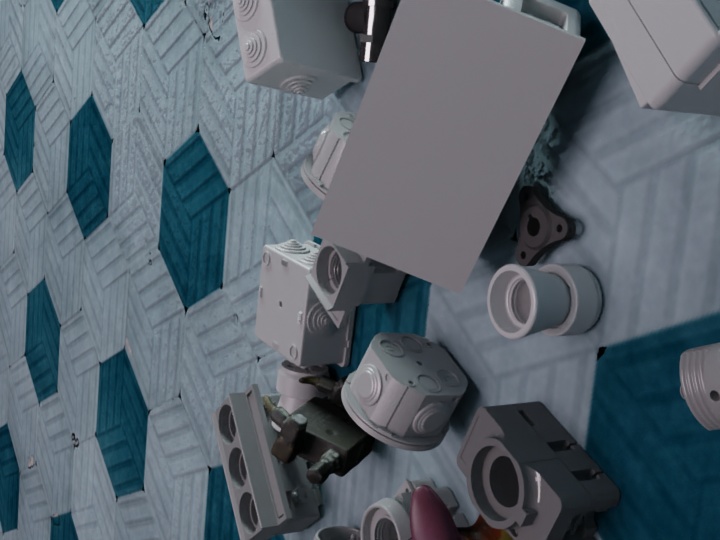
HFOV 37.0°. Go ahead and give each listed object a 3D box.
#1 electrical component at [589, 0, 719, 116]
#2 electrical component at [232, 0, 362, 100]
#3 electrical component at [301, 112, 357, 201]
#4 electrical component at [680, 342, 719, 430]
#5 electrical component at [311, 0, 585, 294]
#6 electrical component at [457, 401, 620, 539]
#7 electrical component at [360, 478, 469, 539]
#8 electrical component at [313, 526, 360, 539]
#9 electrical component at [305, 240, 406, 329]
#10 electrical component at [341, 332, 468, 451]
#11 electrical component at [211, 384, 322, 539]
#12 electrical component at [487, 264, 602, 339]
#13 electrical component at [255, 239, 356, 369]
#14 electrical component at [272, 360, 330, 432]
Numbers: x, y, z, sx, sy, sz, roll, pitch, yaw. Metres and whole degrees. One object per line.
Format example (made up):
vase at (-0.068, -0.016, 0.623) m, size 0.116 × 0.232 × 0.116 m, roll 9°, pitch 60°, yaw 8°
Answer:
electrical component at (0.169, -0.119, 0.549) m, size 0.061 × 0.062 × 0.096 m, roll -53°, pitch 48°, yaw 44°
electrical component at (-0.052, -0.189, 0.862) m, size 0.048 × 0.100 × 0.099 m, roll -24°, pitch 70°, yaw 42°
electrical component at (0.001, -0.077, 0.798) m, size 0.080 × 0.080 × 0.051 m, roll 56°, pitch 129°, yaw 41°
electrical component at (0.193, 0.055, 0.532) m, size 0.081 × 0.043 × 0.043 m, roll -23°, pitch 71°, yaw 55°
electrical component at (0.053, -0.091, 0.678) m, size 0.060 × 0.105 × 0.186 m, roll -71°, pitch 3°, yaw -58°
electrical component at (0.104, 0.128, 0.661) m, size 0.089 × 0.056 × 0.050 m, roll 50°, pitch 131°, yaw 44°
electrical component at (0.038, 0.189, 0.765) m, size 0.078 × 0.057 × 0.058 m, roll 62°, pitch 139°, yaw 35°
electrical component at (-0.008, 0.254, 0.850) m, size 0.079 × 0.044 × 0.077 m, roll 20°, pitch 107°, yaw 55°
electrical component at (0.000, 0.000, 0.814) m, size 0.042 × 0.064 × 0.081 m, roll 56°, pitch 134°, yaw 42°
electrical component at (0.032, 0.084, 0.753) m, size 0.080 × 0.080 × 0.051 m, roll 53°, pitch 127°, yaw 43°
electrical component at (-0.082, 0.171, 0.947) m, size 0.078 × 0.063 × 0.121 m, roll -47°, pitch 53°, yaw 47°
electrical component at (0.112, 0.018, 0.648) m, size 0.045 × 0.055 × 0.045 m, roll 2°, pitch 92°, yaw 57°
electrical component at (-0.047, 0.028, 0.902) m, size 0.100 × 0.048 × 0.099 m, roll 27°, pitch 114°, yaw 54°
electrical component at (-0.050, 0.108, 0.912) m, size 0.045 × 0.045 × 0.055 m, roll 25°, pitch 111°, yaw 55°
